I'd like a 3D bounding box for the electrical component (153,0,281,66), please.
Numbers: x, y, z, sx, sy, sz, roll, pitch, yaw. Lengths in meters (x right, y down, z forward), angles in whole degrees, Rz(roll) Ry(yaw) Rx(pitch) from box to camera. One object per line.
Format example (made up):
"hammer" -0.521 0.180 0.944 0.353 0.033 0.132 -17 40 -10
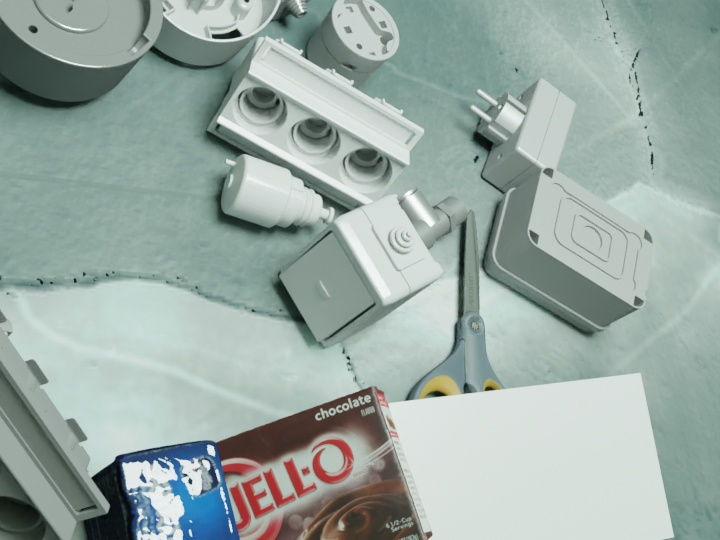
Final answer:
"electrical component" -0.106 -0.191 0.724 0.099 0.064 0.099 14 60 -26

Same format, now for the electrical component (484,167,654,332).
"electrical component" 0.156 -0.013 0.806 0.113 0.057 0.078 30 54 -17

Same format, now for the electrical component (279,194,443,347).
"electrical component" 0.000 0.000 0.675 0.061 0.096 0.061 -26 82 -38

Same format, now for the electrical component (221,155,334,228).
"electrical component" -0.054 -0.047 0.701 0.078 0.040 0.040 18 59 -24

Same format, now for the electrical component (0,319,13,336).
"electrical component" -0.210 0.039 0.561 0.046 0.040 0.040 11 61 -35

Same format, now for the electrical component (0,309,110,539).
"electrical component" -0.181 0.073 0.516 0.063 0.079 0.121 -86 155 -58

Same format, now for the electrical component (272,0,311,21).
"electrical component" -0.061 -0.218 0.779 0.043 0.043 0.081 -24 81 -38

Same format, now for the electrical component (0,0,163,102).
"electrical component" -0.183 -0.155 0.660 0.108 0.060 0.108 14 60 -26

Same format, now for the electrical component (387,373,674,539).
"electrical component" 0.095 0.130 0.676 0.186 0.060 0.105 -3 77 -26

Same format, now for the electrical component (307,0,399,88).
"electrical component" -0.007 -0.164 0.784 0.055 0.047 0.055 14 60 -26

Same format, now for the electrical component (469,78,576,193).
"electrical component" 0.118 -0.112 0.837 0.076 0.047 0.083 33 54 -14

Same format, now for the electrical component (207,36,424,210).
"electrical component" -0.029 -0.101 0.727 0.121 0.078 0.063 28 33 -18
